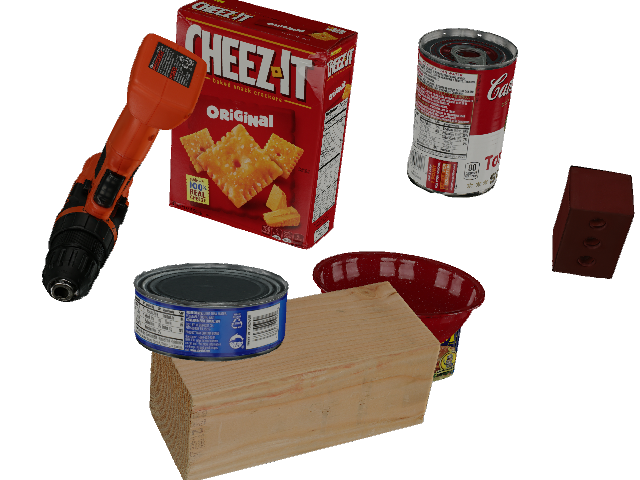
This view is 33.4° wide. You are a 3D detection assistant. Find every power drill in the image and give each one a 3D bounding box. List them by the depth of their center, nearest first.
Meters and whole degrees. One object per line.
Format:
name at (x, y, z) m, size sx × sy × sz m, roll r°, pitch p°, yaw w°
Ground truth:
power drill at (-0.162, -0.060, 0.858) m, size 0.057 × 0.188 × 0.184 m, roll 26°, pitch 32°, yaw -17°

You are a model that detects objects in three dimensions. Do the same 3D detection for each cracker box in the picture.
cracker box at (-0.062, -0.114, 1.044) m, size 0.164 × 0.214 × 0.072 m, roll 19°, pitch 32°, yaw 19°

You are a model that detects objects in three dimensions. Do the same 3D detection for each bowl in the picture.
bowl at (0.070, 0.062, 1.000) m, size 0.162 × 0.055 × 0.162 m, roll 6°, pitch 19°, yaw -2°

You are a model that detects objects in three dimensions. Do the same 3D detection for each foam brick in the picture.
foam brick at (0.227, -0.015, 0.895) m, size 0.053 × 0.078 × 0.051 m, roll 8°, pitch 46°, yaw 6°

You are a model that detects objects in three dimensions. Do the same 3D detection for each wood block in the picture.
wood block at (-0.022, 0.108, 0.844) m, size 0.205 × 0.090 × 0.091 m, roll -9°, pitch 36°, yaw -25°

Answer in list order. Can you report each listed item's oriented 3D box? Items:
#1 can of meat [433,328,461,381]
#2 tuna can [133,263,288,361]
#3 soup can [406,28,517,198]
can of meat at (0.121, 0.127, 1.302) m, size 0.101 × 0.084 × 0.057 m, roll -8°, pitch 29°, yaw -25°
tuna can at (-0.061, 0.039, 0.597) m, size 0.086 × 0.034 × 0.086 m, roll 3°, pitch 13°, yaw -1°
soup can at (0.098, -0.090, 0.754) m, size 0.068 × 0.102 × 0.068 m, roll 3°, pitch 31°, yaw -2°
